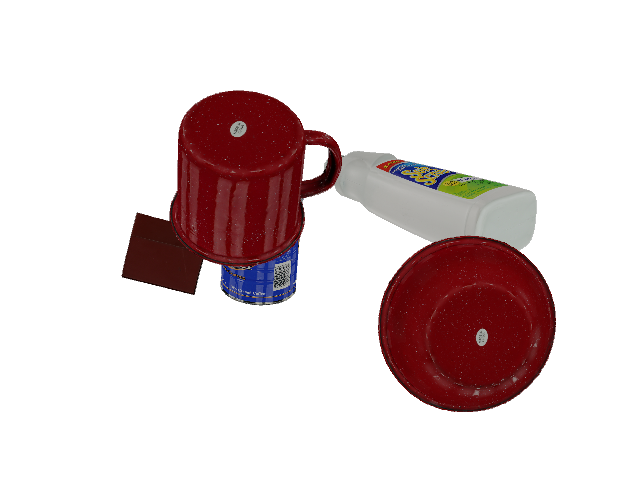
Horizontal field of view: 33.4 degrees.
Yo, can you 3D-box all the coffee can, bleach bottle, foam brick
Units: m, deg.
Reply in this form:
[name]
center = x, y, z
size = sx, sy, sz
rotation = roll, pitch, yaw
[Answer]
[coffee can]
center = -0.077, -0.001, 1.393
size = 0.103, 0.140, 0.103
rotation = 4, 27, -2
[bleach bottle]
center = 0.095, -0.046, 1.109
size = 0.102, 0.068, 0.251
rotation = -18, 28, -41
[foam brick]
center = -0.157, 0.014, 1.084
size = 0.078, 0.051, 0.053
rotation = 15, 26, -7

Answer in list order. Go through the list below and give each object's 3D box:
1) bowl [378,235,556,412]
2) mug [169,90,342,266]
[bowl]
center = 0.133, 0.078, 0.932
size = 0.162, 0.162, 0.055
rotation = 0, 6, -4
[mug]
center = -0.041, -0.045, 0.705
size = 0.117, 0.093, 0.081
rotation = -8, -40, -14
